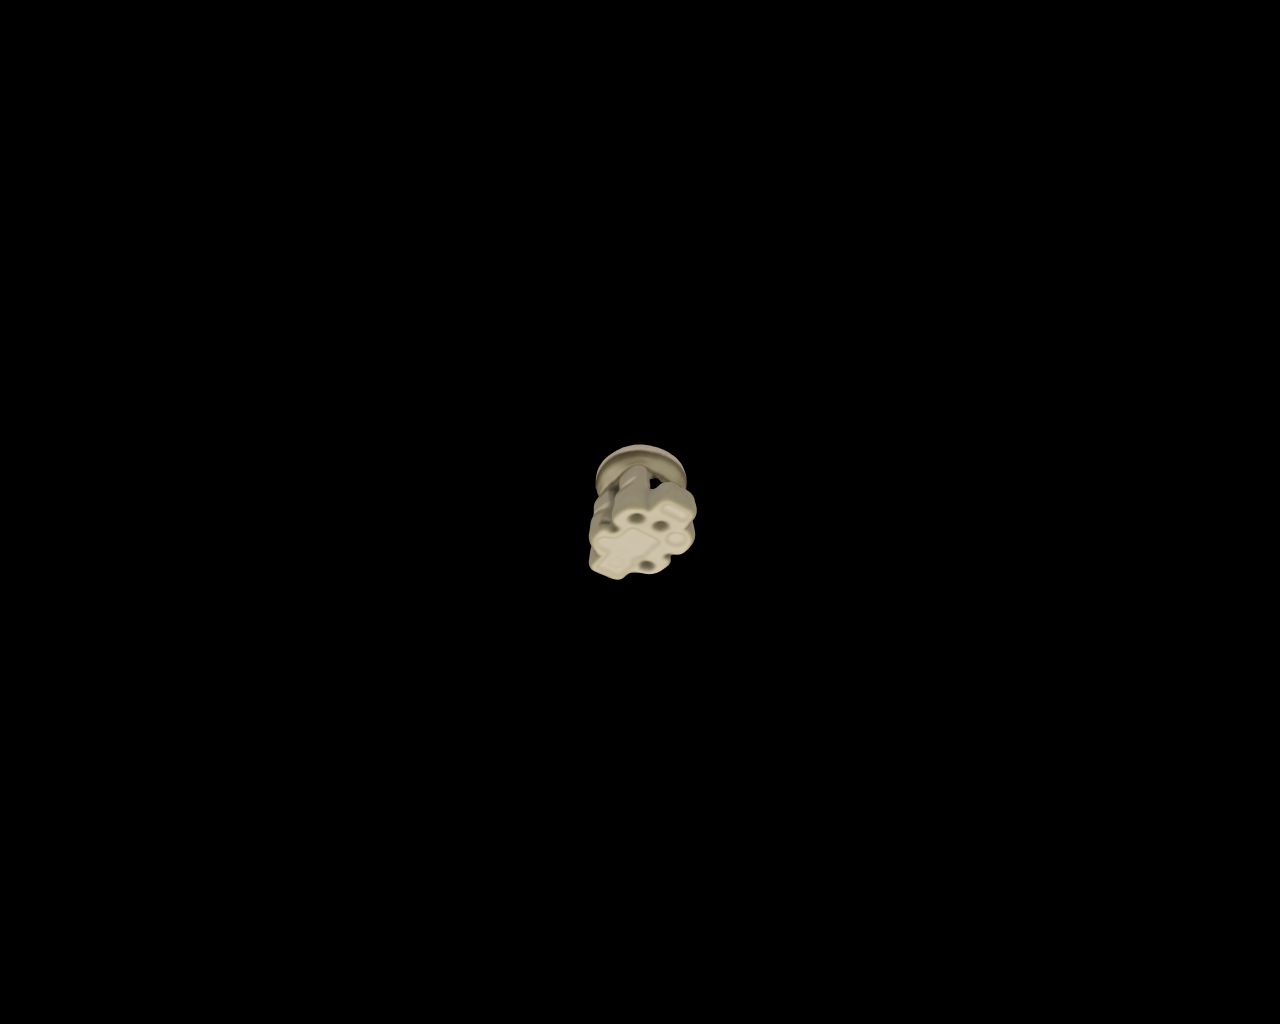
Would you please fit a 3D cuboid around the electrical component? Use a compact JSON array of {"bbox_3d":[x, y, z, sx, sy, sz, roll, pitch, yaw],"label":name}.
[{"bbox_3d":[0.001,-0.003,0.650,0.058,0.057,0.078,27,-49,-26],"label":"electrical component"}]
